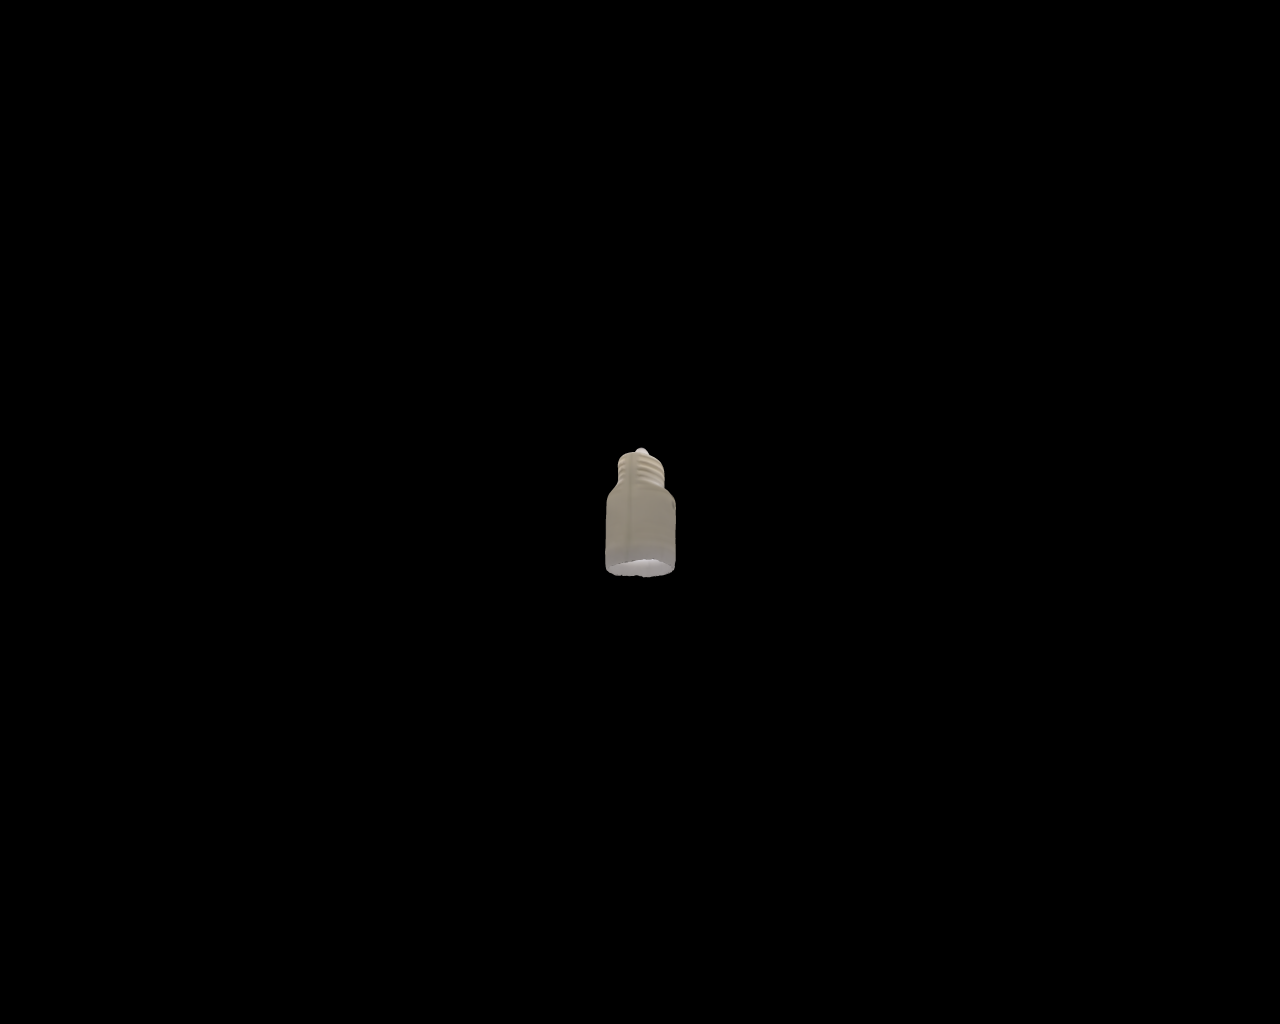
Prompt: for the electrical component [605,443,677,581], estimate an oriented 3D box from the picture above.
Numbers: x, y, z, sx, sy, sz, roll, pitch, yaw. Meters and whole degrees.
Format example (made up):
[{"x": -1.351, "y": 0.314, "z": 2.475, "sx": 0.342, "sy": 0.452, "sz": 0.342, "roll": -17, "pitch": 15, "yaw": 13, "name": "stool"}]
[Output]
[{"x": 0.001, "y": -0.003, "z": 0.650, "sx": 0.043, "sy": 0.081, "sz": 0.043, "roll": 0, "pitch": -19, "yaw": 0, "name": "electrical component"}]
